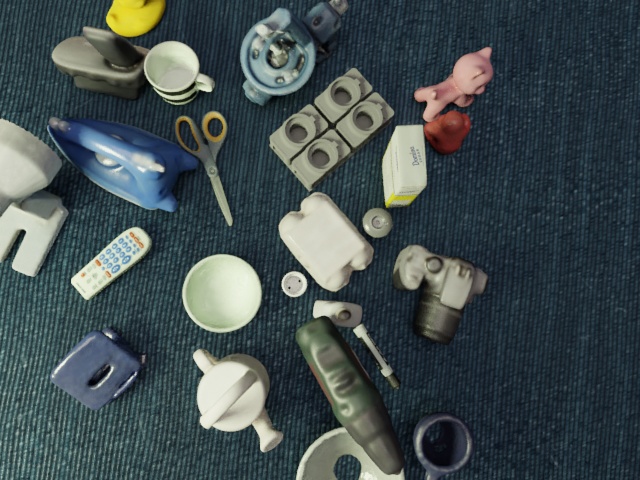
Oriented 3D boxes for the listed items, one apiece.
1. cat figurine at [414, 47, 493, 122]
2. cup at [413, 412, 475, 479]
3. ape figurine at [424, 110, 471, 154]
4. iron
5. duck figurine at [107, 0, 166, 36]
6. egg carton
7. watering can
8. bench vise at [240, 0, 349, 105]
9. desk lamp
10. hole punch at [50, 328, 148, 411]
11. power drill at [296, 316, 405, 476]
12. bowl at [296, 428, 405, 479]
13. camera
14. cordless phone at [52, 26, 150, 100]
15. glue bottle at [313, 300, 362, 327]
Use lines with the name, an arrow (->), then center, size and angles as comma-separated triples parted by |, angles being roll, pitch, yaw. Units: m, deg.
cat figurine -> 0.229, -0.260, 0.944 | 0.128, 0.117, 0.067 | -28, 86, -5
cup -> 0.181, 0.323, 0.899 | 0.091, 0.095, 0.118 | 19, 84, -1
ape figurine -> 0.215, -0.186, 0.949 | 0.078, 0.092, 0.076 | 6, 84, -2
iron -> -0.332, -0.141, 0.892 | 0.258, 0.141, 0.119 | 23, 84, 0
duck figurine -> -0.310, -0.392, 0.944 | 0.104, 0.086, 0.077 | -40, 88, -6
egg carton -> 0.009, 0.003, 0.932 | 0.107, 0.069, 0.150 | -42, 88, -6
watering can -> -0.122, 0.231, 0.842 | 0.173, 0.194, 0.101 | 26, 84, 0
bench vise -> -0.047, -0.322, 0.884 | 0.121, 0.219, 0.207 | 29, 84, 0
desk lamp -> -0.457, -0.057, 0.842 | 0.118, 0.213, 0.203 | 23, 84, 0
hole punch -> -0.338, 0.199, 0.886 | 0.101, 0.091, 0.109 | 43, 84, 2
power drill -> 0.042, 0.217, 0.844 | 0.075, 0.208, 0.229 | -32, 87, -5
bowl -> 0.045, 0.372, 0.897 | 0.167, 0.074, 0.167 | 0, 85, -3
camera -> 0.185, 0.091, 0.917 | 0.143, 0.100, 0.137 | 19, 84, -1
cordless phone -> -0.347, -0.296, 0.884 | 0.147, 0.185, 0.094 | 8, 84, -2
glue bottle -> 0.031, 0.112, 0.871 | 0.078, 0.173, 0.037 | 8, 84, -2
